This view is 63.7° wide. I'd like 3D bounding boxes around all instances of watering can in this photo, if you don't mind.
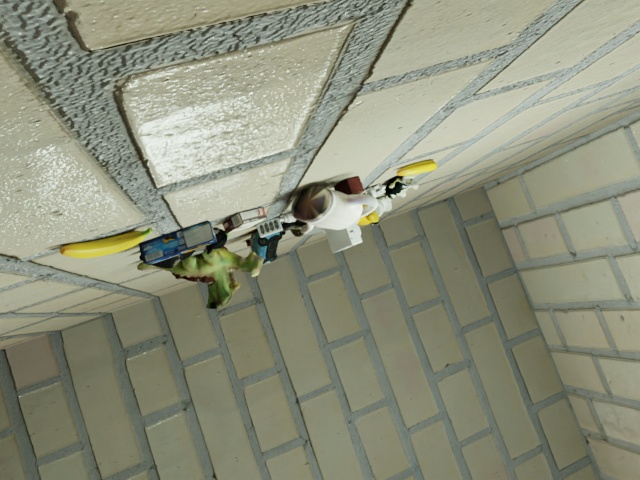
[{"bbox_3d":[0.005,-0.077,1.540,0.344,0.105,0.223,-19,159,40],"label":"watering can"}]

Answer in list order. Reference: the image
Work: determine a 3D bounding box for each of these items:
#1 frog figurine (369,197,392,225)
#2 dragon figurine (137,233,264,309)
[{"bbox_3d":[0.257,-0.153,2.320,0.161,0.123,0.136,-55,172,-11],"label":"frog figurine"},{"bbox_3d":[-0.373,0.111,1.672,0.409,0.243,0.122,-23,178,9],"label":"dragon figurine"}]
